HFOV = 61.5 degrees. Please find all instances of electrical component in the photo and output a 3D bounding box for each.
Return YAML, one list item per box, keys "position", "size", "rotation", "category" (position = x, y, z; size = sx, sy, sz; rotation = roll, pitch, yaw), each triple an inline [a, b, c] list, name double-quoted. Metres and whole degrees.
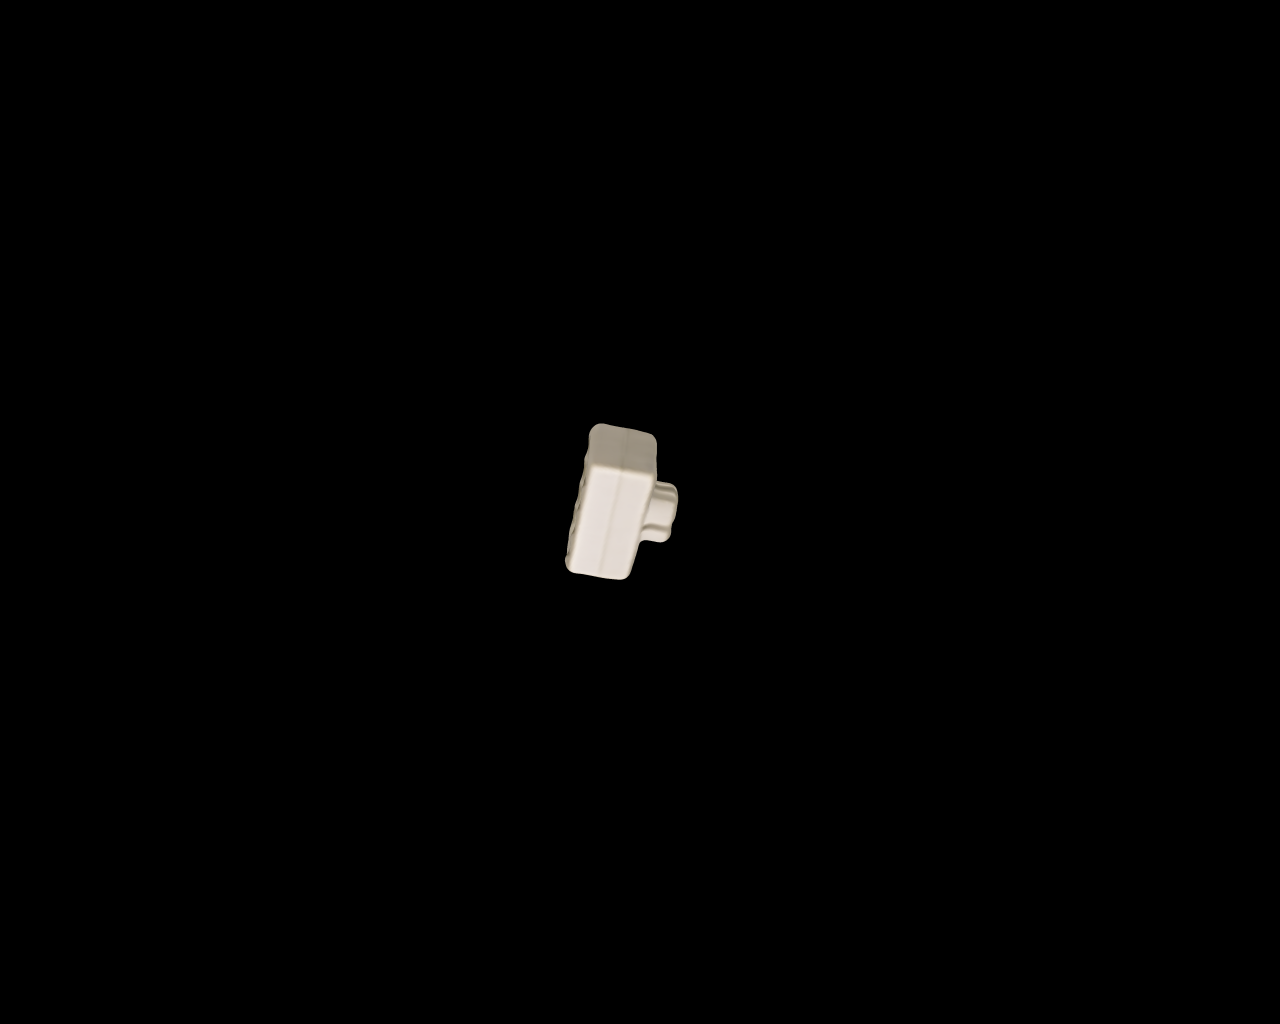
- position: [0.001, -0.003, 0.650]
  size: [0.076, 0.083, 0.047]
  rotation: [9, 36, -7]
  category: "electrical component"
